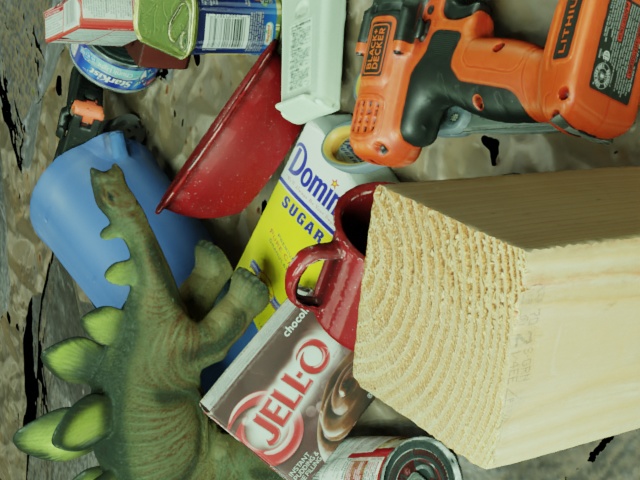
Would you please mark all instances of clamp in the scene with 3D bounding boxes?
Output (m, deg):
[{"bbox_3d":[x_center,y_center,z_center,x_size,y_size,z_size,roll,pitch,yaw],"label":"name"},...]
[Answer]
[{"bbox_3d":[-0.238,-0.121,1.053,0.210,0.036,0.164,155,125,-68],"label":"clamp"}]

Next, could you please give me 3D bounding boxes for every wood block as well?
[{"bbox_3d":[0.126,0.023,0.469,0.091,0.205,0.090,28,117,51],"label":"wood block"}]

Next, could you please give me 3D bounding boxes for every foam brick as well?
[{"bbox_3d":[-0.143,-0.201,0.962,0.053,0.051,0.078,54,136,37],"label":"foam brick"}]

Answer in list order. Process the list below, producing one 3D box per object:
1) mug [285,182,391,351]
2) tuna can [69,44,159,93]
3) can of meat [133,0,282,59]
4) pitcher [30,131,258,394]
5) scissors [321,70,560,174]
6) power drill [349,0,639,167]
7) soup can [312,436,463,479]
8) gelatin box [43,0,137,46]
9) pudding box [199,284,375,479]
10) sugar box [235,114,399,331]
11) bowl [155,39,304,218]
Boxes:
[{"bbox_3d":[0.032,0.023,0.690,0.093,0.117,0.082,62,146,39],"label":"mug"},{"bbox_3d":[-0.190,-0.180,1.005,0.034,0.085,0.086,-55,51,41],"label":"tuna can"},{"bbox_3d":[-0.091,-0.181,0.861,0.102,0.083,0.057,30,119,50],"label":"can of meat"},{"bbox_3d":[-0.153,0.032,0.954,0.145,0.149,0.243,-42,53,-1],"label":"pitcher"},{"bbox_3d":[0.084,-0.090,0.675,0.202,0.016,0.096,-12,59,38],"label":"scissors"},{"bbox_3d":[0.099,-0.128,0.604,0.188,0.057,0.184,10,89,53],"label":"power drill"},{"bbox_3d":[0.040,0.170,0.739,0.102,0.068,0.068,-16,82,56],"label":"soup can"},{"bbox_3d":[-0.189,-0.189,0.919,0.089,0.073,0.030,0,94,58],"label":"gelatin box"},{"bbox_3d":[-0.015,0.102,0.746,0.113,0.090,0.039,-51,19,-11],"label":"pudding box"},{"bbox_3d":[-0.006,0.001,0.799,0.093,0.048,0.176,58,139,33],"label":"sugar box"},{"bbox_3d":[-0.059,-0.072,0.816,0.162,0.055,0.162,-53,11,14],"label":"bowl"}]
